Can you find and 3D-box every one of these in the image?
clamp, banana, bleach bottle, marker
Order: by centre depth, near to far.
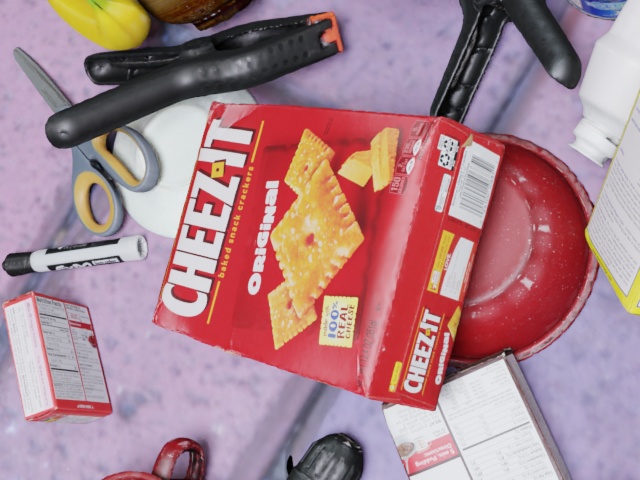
[{"bbox_3d":[0.240,-0.153,0.655,0.068,0.102,0.251,42,104,40],"label":"bleach bottle"},{"bbox_3d":[0.115,-0.154,0.714,0.120,0.039,0.171,-23,56,40],"label":"clamp"},{"bbox_3d":[-0.089,-0.118,0.752,0.210,0.164,0.036,-11,116,11],"label":"clamp"},{"bbox_3d":[-0.164,-0.172,0.793,0.037,0.069,0.198,-44,25,-9],"label":"banana"},{"bbox_3d":[-0.189,0.013,0.811,0.121,0.020,0.020,-7,77,19],"label":"marker"}]

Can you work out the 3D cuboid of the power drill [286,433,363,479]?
[{"bbox_3d":[0.023,0.239,0.668,0.188,0.057,0.184,31,87,25],"label":"power drill"}]

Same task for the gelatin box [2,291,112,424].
[{"bbox_3d":[-0.189,0.086,0.767,0.030,0.073,0.089,-22,73,15],"label":"gelatin box"}]

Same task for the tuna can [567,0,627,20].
[{"bbox_3d":[0.196,-0.191,0.703,0.086,0.033,0.086,-4,78,20],"label":"tuna can"}]

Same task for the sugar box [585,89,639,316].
[{"bbox_3d":[0.206,-0.052,0.596,0.048,0.093,0.176,10,120,-12],"label":"sugar box"}]

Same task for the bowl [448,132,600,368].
[{"bbox_3d":[0.096,0.001,0.689,0.162,0.055,0.162,-4,78,19],"label":"bowl"}]

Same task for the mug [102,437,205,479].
[{"bbox_3d":[-0.104,0.189,0.710,0.093,0.081,0.117,11,83,22],"label":"mug"}]

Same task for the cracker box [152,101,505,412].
[{"bbox_3d":[-0.004,0.001,0.673,0.214,0.072,0.164,12,85,46],"label":"cracker box"}]

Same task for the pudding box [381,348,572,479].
[{"bbox_3d":[0.100,0.136,0.662,0.090,0.039,0.113,-25,83,13],"label":"pudding box"}]

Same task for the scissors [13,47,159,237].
[{"bbox_3d":[-0.196,-0.074,0.832,0.202,0.016,0.096,31,108,35],"label":"scissors"}]
